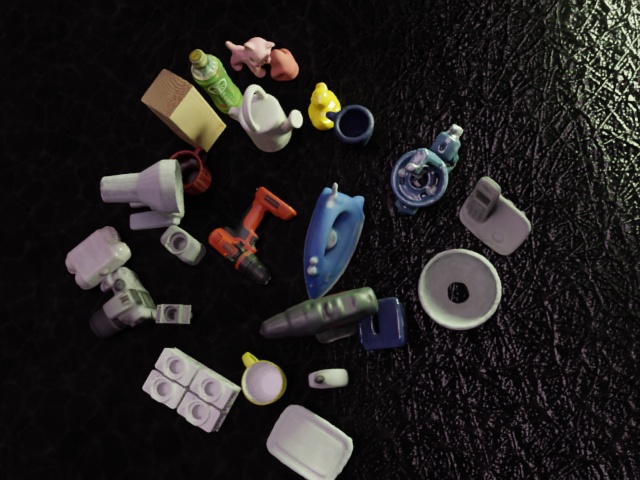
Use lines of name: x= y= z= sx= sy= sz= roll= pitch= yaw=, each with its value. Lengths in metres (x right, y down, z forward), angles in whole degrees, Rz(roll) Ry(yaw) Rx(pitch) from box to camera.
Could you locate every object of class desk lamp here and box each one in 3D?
desk lamp: x=-0.384 y=-0.098 z=1.302 sx=0.203 sy=0.214 sz=0.118 roll=-8 pitch=76 yaw=9

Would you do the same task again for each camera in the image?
camera: x=-0.470 y=0.153 z=1.319 sx=0.137 sy=0.101 sz=0.143 roll=-34 pitch=73 yaw=2

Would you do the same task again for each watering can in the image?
watering can: x=-0.126 y=-0.284 z=1.306 sx=0.172 sy=0.194 sz=0.101 roll=-10 pitch=75 yaw=9

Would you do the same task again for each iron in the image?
iron: x=0.011 y=0.004 z=1.241 sx=0.118 sy=0.141 sz=0.258 roll=14 pitch=80 yaw=14

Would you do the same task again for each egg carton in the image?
egg carton: x=-0.530 y=0.044 z=1.372 sx=0.150 sy=0.069 sz=0.107 roll=-40 pitch=73 yaw=0

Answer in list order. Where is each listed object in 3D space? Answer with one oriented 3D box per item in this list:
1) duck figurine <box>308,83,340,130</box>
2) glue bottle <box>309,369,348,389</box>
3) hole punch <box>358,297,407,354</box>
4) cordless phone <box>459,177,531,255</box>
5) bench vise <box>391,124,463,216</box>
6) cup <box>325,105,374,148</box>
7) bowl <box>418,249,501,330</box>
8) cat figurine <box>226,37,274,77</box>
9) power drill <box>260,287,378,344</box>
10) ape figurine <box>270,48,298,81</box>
duck figurine: x=0.005 y=-0.317 z=1.345 sx=0.077 sy=0.086 sz=0.104 roll=-2 pitch=77 yaw=11
glue bottle: x=0.010 y=0.282 z=1.160 sx=0.078 sy=0.173 sz=0.037 roll=-9 pitch=75 yaw=9
hole punch: x=0.129 y=0.180 z=1.204 sx=0.101 sy=0.091 sz=0.108 roll=-8 pitch=76 yaw=9
cordless phone: x=0.361 y=-0.053 z=1.165 sx=0.147 sy=0.185 sz=0.094 roll=41 pitch=87 yaw=17
bench vise: x=0.218 y=-0.168 z=1.200 sx=0.121 sy=0.220 sz=0.207 roll=17 pitch=81 yaw=14
cup: x=0.070 y=-0.254 z=1.314 sx=0.117 sy=0.095 sz=0.092 roll=25 pitch=83 yaw=15
bowl: x=0.290 y=0.107 z=1.199 sx=0.167 sy=0.075 sz=0.167 roll=-2 pitch=77 yaw=10
cat figurine: x=-0.170 y=-0.458 z=1.394 sx=0.127 sy=0.118 sz=0.067 roll=18 pitch=81 yaw=14
power drill: x=0.010 y=0.162 z=1.169 sx=0.229 sy=0.209 sz=0.075 roll=-20 pitch=74 yaw=6
ape figurine: x=-0.095 y=-0.430 z=1.387 sx=0.076 sy=0.092 sz=0.078 roll=38 pitch=86 yaw=17
